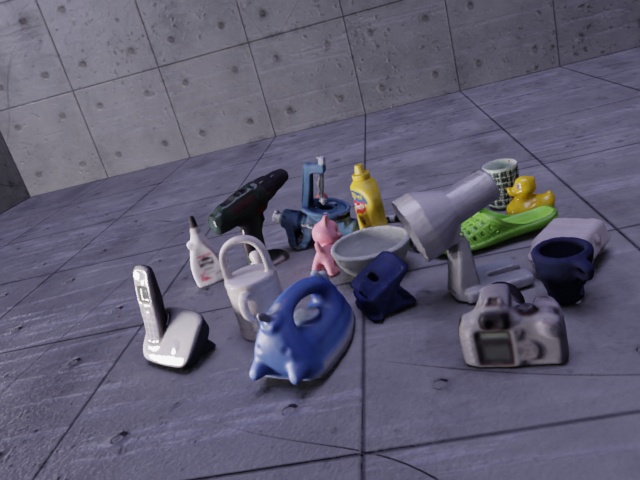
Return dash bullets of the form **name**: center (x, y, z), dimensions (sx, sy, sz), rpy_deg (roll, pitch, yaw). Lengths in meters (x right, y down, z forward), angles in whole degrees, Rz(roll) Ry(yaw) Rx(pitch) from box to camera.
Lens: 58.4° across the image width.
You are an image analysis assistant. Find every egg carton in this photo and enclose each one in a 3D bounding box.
- **egg carton**: center (0.442, 0.012, 1.014), dimensions (0.107, 0.069, 0.151), rpy_deg (5, 28, 43)

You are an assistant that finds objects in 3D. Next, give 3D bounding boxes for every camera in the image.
- **camera**: center (0.280, 0.107, 0.837), dimensions (0.142, 0.101, 0.137), rpy_deg (-7, 22, 22)

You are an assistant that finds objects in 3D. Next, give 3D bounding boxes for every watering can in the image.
- **watering can**: center (-0.128, 0.078, 1.073), dimensions (0.101, 0.194, 0.172), rpy_deg (-19, 21, -10)

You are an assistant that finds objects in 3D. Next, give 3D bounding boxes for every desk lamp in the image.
- **desk lamp**: center (0.243, -0.005, 0.993), dimensions (0.203, 0.214, 0.117), rpy_deg (-17, 20, -3)

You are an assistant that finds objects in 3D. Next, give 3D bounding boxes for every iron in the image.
- **iron**: center (-0.021, 0.124, 0.951), dimensions (0.118, 0.142, 0.259), rpy_deg (-3, 24, 31)

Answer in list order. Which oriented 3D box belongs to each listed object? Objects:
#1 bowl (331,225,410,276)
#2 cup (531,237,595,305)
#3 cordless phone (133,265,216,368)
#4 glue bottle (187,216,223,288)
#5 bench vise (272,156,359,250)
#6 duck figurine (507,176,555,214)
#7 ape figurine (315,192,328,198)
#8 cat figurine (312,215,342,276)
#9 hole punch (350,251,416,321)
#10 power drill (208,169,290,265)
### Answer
- **bowl**: center (0.110, 0.034, 1.188), dimensions (0.167, 0.075, 0.167), rpy_deg (-13, 20, 5)
- **cup**: center (0.391, 0.057, 0.896), dimensions (0.092, 0.095, 0.117), rpy_deg (-18, 20, -7)
- **cordless phone**: center (-0.280, 0.136, 1.045), dimensions (0.147, 0.185, 0.094), rpy_deg (1, 26, 37)
- **glue bottle**: center (-0.280, 0.023, 1.357), dimensions (0.078, 0.173, 0.037), rpy_deg (-22, 21, -16)
- **bench vise**: center (-0.026, -0.086, 1.391), dimensions (0.207, 0.220, 0.121), rpy_deg (-14, 20, 3)
- **duck figurine**: center (0.464, -0.101, 1.271), dimensions (0.104, 0.086, 0.077), rpy_deg (-9, 21, 17)
- **ape figurine**: center (0.010, -0.084, 1.546), dimensions (0.077, 0.092, 0.076), rpy_deg (6, 29, 45)
- **cat figurine**: center (0.012, 0.005, 1.275), dimensions (0.067, 0.118, 0.128), rpy_deg (-8, 22, 19)
- **hole punch**: center (0.109, 0.081, 1.042), dimensions (0.101, 0.091, 0.108), rpy_deg (-21, 21, -14)
- **power drill**: center (-0.148, -0.040, 1.377), dimensions (0.230, 0.209, 0.075), rpy_deg (-28, 24, -30)
